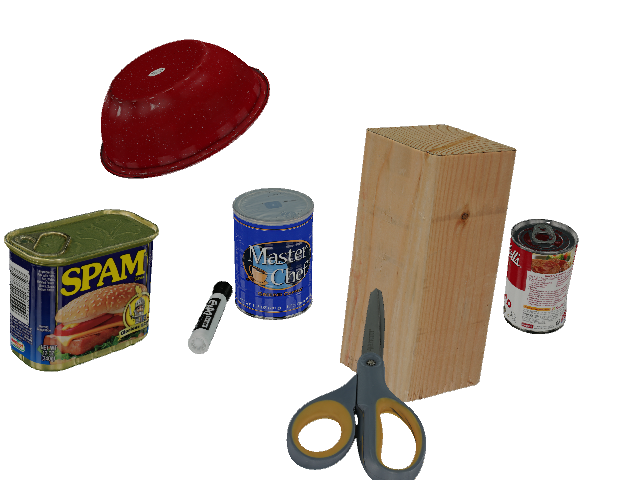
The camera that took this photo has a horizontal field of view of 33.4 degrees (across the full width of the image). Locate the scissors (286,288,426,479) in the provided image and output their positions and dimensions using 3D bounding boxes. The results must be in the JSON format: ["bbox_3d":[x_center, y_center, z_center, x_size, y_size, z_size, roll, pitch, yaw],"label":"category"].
[{"bbox_3d":[0.016,0.093,0.723,0.096,0.016,0.202,-4,32,-9],"label":"scissors"}]

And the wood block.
[{"bbox_3d":[0.086,0.016,0.882,0.090,0.206,0.090,-7,22,-36],"label":"wood block"}]

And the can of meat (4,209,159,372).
[{"bbox_3d":[-0.162,0.033,0.727,0.058,0.084,0.101,24,28,37],"label":"can of meat"}]

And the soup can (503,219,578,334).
[{"bbox_3d":[0.228,0.038,1.112,0.068,0.102,0.068,0,31,0],"label":"soup can"}]

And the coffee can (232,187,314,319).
[{"bbox_3d":[-0.060,0.016,1.371,0.103,0.140,0.103,1,26,-1],"label":"coffee can"}]

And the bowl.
[{"bbox_3d":[-0.127,-0.123,0.911,0.162,0.055,0.162,-17,36,13],"label":"bowl"}]

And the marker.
[{"bbox_3d":[-0.101,0.069,0.993,0.020,0.020,0.121,0,22,7],"label":"marker"}]
